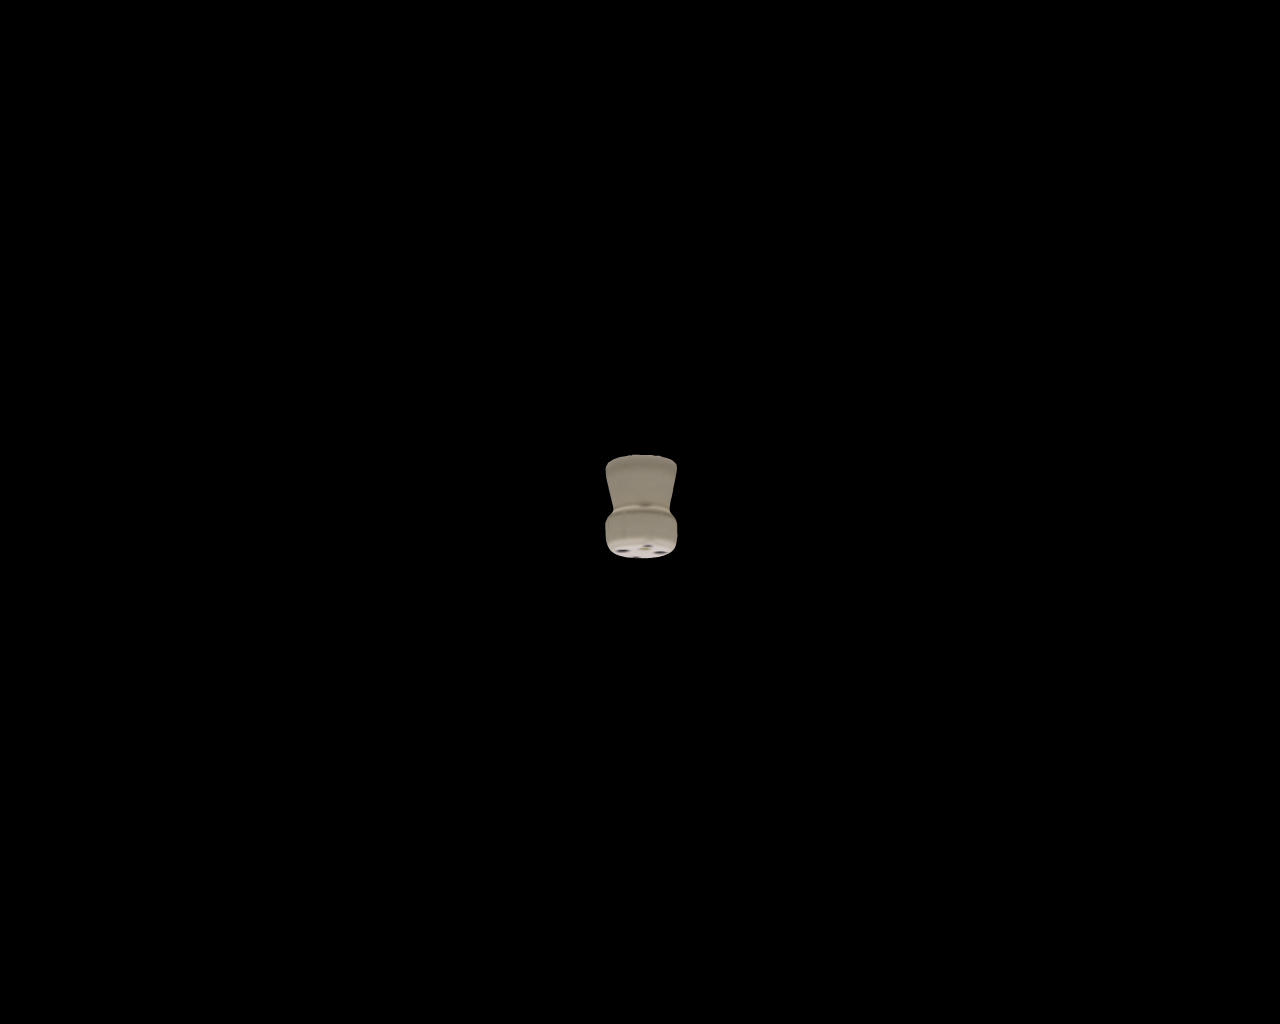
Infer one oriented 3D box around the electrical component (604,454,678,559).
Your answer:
[{"bbox_3d":[0.001,-0.003,0.650,0.045,0.055,0.045,0,-15,0],"label":"electrical component"}]
